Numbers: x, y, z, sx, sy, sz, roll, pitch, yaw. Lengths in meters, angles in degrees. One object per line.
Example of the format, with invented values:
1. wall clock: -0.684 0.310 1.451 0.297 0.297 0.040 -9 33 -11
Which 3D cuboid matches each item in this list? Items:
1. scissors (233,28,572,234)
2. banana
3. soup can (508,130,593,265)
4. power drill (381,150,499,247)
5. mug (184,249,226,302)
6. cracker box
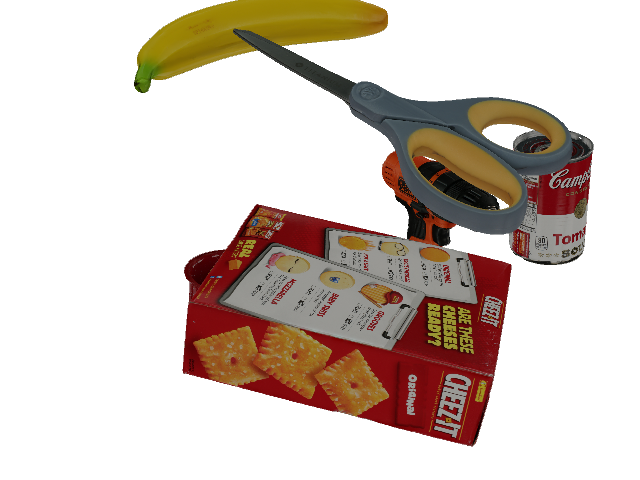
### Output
1. scissors: 0.045 -0.073 0.546 0.096 0.016 0.202 -24 50 -23
2. banana: -0.050 -0.144 0.759 0.197 0.037 0.070 -20 52 -21
3. soup can: 0.201 -0.038 0.937 0.068 0.102 0.068 -2 28 1
4. power drill: 0.130 0.009 1.121 0.057 0.188 0.185 -14 26 -21
5. mug: -0.077 0.069 1.023 0.117 0.081 0.093 26 33 37
6. cracker box: 0.025 0.058 0.796 0.214 0.072 0.164 14 29 8
